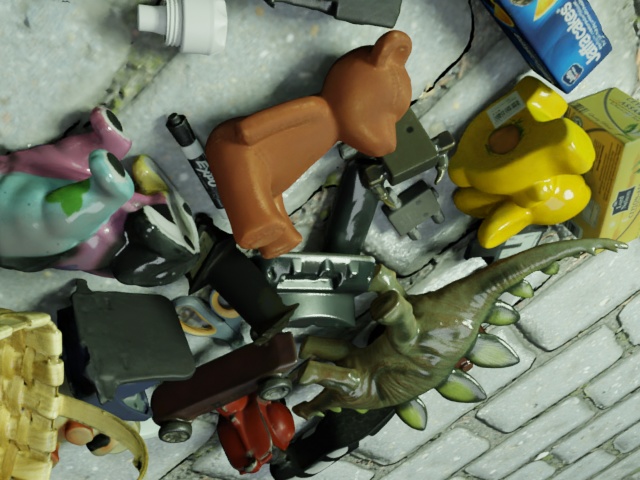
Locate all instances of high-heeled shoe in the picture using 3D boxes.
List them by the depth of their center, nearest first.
[{"bbox_3d":[0.031,0.322,0.863,0.249,0.086,0.145,-20,138,-1],"label":"high-heeled shoe"}]

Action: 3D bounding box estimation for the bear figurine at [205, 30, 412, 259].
[{"bbox_3d":[0.007,-0.081,0.466,0.196,0.132,0.120,-23,170,1],"label":"bear figurine"}]

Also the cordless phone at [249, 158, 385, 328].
[{"bbox_3d":[-0.002,-0.002,0.574,0.146,0.089,0.184,4,116,-26],"label":"cordless phone"}]

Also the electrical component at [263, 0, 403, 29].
[{"bbox_3d":[0.027,-0.222,0.393,0.134,0.058,0.114,0,131,-25],"label":"electrical component"}]

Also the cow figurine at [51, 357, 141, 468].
[{"bbox_3d":[-0.272,0.167,0.570,0.085,0.127,0.194,-36,120,8],"label":"cow figurine"}]

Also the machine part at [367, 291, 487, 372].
[{"bbox_3d":[0.159,0.153,0.787,0.179,0.056,0.179,-12,132,-13],"label":"machine part"}]

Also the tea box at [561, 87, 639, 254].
[{"bbox_3d":[0.337,-0.078,0.636,0.068,0.098,0.169,-19,136,-8],"label":"tea box"}]

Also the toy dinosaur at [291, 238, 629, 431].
[{"bbox_3d":[0.127,0.117,0.655,0.198,0.105,0.471,35,122,-19],"label":"toy dinosaur"}]

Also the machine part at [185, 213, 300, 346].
[{"bbox_3d":[-0.086,0.043,0.531,0.084,0.139,0.039,-57,161,22],"label":"machine part"}]

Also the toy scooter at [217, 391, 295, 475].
[{"bbox_3d":[-0.083,0.253,0.708,0.075,0.135,0.183,-34,136,4],"label":"toy scooter"}]

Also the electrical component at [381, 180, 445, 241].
[{"bbox_3d":[0.107,-0.038,0.618,0.063,0.021,0.094,-36,133,8],"label":"electrical component"}]

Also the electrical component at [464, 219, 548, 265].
[{"bbox_3d":[0.229,-0.004,0.685,0.119,0.048,0.074,-10,132,-17],"label":"electrical component"}]

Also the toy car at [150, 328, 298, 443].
[{"bbox_3d":[-0.112,0.166,0.631,0.202,0.089,0.053,-26,137,12],"label":"toy car"}]

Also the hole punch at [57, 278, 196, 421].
[{"bbox_3d":[-0.206,0.117,0.540,0.115,0.142,0.092,15,127,-46],"label":"hole punch"}]

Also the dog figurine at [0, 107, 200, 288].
[{"bbox_3d":[-0.232,-0.003,0.437,0.219,0.109,0.191,-25,138,4],"label":"dog figurine"}]

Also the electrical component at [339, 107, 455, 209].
[{"bbox_3d":[0.080,-0.082,0.533,0.102,0.078,0.045,-31,161,-4],"label":"electrical component"}]

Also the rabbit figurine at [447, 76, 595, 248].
[{"bbox_3d":[0.229,-0.061,0.586,0.173,0.122,0.162,26,120,-39],"label":"rabbit figurine"}]

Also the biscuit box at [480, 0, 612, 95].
[{"bbox_3d":[0.184,-0.213,0.470,0.202,0.063,0.059,28,114,-39],"label":"biscuit box"}]
